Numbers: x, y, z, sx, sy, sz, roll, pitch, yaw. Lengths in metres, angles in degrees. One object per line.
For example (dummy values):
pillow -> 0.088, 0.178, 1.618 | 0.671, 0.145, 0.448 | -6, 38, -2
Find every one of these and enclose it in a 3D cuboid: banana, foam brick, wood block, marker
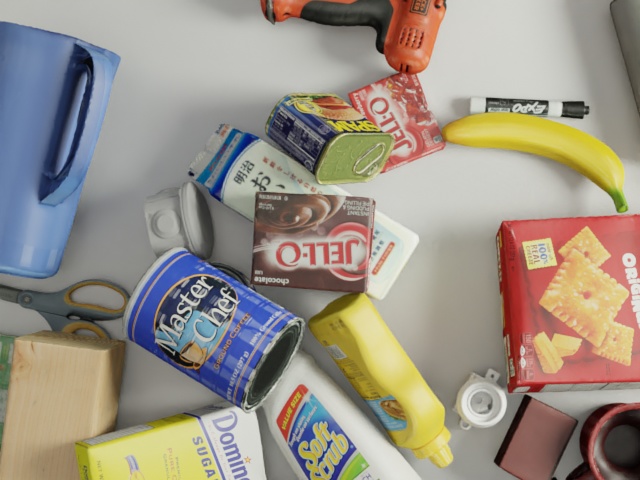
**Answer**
banana -> 0.222, -0.093, 1.066 | 0.198, 0.037, 0.069 | 22, 47, 8
foam brick -> 0.211, 0.199, 1.050 | 0.051, 0.053, 0.078 | 26, 87, 5
wood block -> -0.257, 0.200, 1.053 | 0.091, 0.090, 0.206 | 7, 91, 4
marker -> 0.213, -0.135, 1.088 | 0.121, 0.020, 0.020 | 3, 86, 4

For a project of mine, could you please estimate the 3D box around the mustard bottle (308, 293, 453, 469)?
mustard bottle -> 0.068, 0.142, 1.038 | 0.058, 0.096, 0.191 | -37, 95, -23

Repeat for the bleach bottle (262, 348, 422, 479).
bleach bottle -> 0.000, 0.197, 1.056 | 0.251, 0.068, 0.103 | 48, 110, 12

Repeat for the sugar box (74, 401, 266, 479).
sugar box -> -0.140, 0.218, 1.026 | 0.175, 0.048, 0.093 | -12, 95, -29

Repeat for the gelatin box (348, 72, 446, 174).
gelatin box -> 0.079, -0.122, 1.090 | 0.073, 0.030, 0.089 | -22, 85, 2

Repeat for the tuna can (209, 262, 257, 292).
tuna can -> -0.105, 0.067, 1.083 | 0.086, 0.033, 0.086 | -2, 82, 10

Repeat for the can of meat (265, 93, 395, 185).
can of meat -> 0.009, -0.101, 1.043 | 0.084, 0.101, 0.057 | 41, 119, 30

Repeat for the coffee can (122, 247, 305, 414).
coffee can -> -0.100, 0.084, 1.005 | 0.140, 0.102, 0.103 | 29, 88, 15

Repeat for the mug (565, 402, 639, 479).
mug -> 0.288, 0.207, 1.029 | 0.117, 0.081, 0.093 | -36, 85, 0

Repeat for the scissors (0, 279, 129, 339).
scissors -> -0.295, 0.081, 1.108 | 0.202, 0.016, 0.096 | -2, 86, 4

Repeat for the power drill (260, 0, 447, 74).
power drill -> 0.043, -0.271, 1.083 | 0.188, 0.057, 0.184 | 14, 73, 8

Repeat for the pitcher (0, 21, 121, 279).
pitcher -> -0.283, -0.087, 1.059 | 0.145, 0.149, 0.243 | 13, 90, -1

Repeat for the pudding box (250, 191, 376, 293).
pudding box -> -0.007, 0.001, 1.007 | 0.113, 0.039, 0.090 | 4, 93, 7

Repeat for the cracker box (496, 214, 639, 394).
cracker box -> 0.284, 0.061, 1.033 | 0.214, 0.072, 0.164 | -2, 76, 4

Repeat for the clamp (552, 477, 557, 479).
clamp -> 0.273, 0.356, 1.043 | 0.164, 0.036, 0.210 | 16, 87, 6
